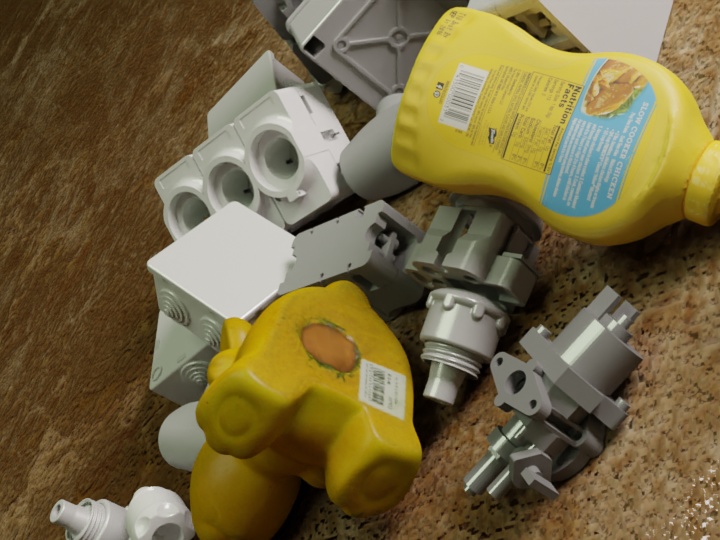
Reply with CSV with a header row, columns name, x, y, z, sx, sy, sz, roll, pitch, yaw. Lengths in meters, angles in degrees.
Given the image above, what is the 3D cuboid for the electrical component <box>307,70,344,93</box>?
name,x,y,z,sx,sy,sz,roll,pitch,yaw
electrical component,-0.019,-0.189,0.923,0.043,0.043,0.081,-5,57,53

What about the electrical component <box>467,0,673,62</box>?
name,x,y,z,sx,sy,sz,roll,pitch,yaw
electrical component,0.138,-0.197,0.650,0.060,0.105,0.186,-10,52,51

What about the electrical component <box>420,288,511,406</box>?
name,x,y,z,sx,sy,sz,roll,pitch,yaw
electrical component,0.053,0.044,0.596,0.048,0.048,0.062,4,70,56

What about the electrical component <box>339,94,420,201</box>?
name,x,y,z,sx,sy,sz,roll,pitch,yaw
electrical component,0.029,-0.099,0.769,0.077,0.043,0.079,-31,38,35

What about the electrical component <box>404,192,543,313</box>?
name,x,y,z,sx,sy,sz,roll,pitch,yaw
electrical component,0.070,-0.015,0.614,0.078,0.058,0.057,11,69,46

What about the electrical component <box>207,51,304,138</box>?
name,x,y,z,sx,sy,sz,roll,pitch,yaw
electrical component,-0.089,-0.134,0.963,0.100,0.048,0.099,-42,33,21

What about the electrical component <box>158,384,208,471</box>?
name,x,y,z,sx,sy,sz,roll,pitch,yaw
electrical component,-0.096,0.102,0.747,0.077,0.043,0.079,-8,54,52

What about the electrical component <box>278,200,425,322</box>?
name,x,y,z,sx,sy,sz,roll,pitch,yaw
electrical component,0.000,0.000,0.700,0.089,0.056,0.050,-19,46,44

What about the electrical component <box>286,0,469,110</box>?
name,x,y,z,sx,sy,sz,roll,pitch,yaw
electrical component,0.021,-0.182,0.796,0.108,0.109,0.056,-46,34,16

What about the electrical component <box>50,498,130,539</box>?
name,x,y,z,sx,sy,sz,roll,pitch,yaw
electrical component,-0.195,0.187,0.785,0.048,0.062,0.048,-35,36,31

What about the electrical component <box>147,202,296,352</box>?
name,x,y,z,sx,sy,sz,roll,pitch,yaw
electrical component,-0.087,0.009,0.758,0.100,0.048,0.100,31,52,26

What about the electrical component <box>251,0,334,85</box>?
name,x,y,z,sx,sy,sz,roll,pitch,yaw
electrical component,0.009,-0.243,0.836,0.186,0.105,0.060,-38,46,6

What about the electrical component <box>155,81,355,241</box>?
name,x,y,z,sx,sy,sz,roll,pitch,yaw
electrical component,-0.080,-0.066,0.827,0.150,0.089,0.062,-30,-2,36

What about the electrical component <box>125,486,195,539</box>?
name,x,y,z,sx,sy,sz,roll,pitch,yaw
electrical component,-0.142,0.171,0.745,0.043,0.043,0.062,-56,29,-2

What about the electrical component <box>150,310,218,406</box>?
name,x,y,z,sx,sy,sz,roll,pitch,yaw
electrical component,-0.114,0.050,0.817,0.100,0.048,0.099,-38,35,29
